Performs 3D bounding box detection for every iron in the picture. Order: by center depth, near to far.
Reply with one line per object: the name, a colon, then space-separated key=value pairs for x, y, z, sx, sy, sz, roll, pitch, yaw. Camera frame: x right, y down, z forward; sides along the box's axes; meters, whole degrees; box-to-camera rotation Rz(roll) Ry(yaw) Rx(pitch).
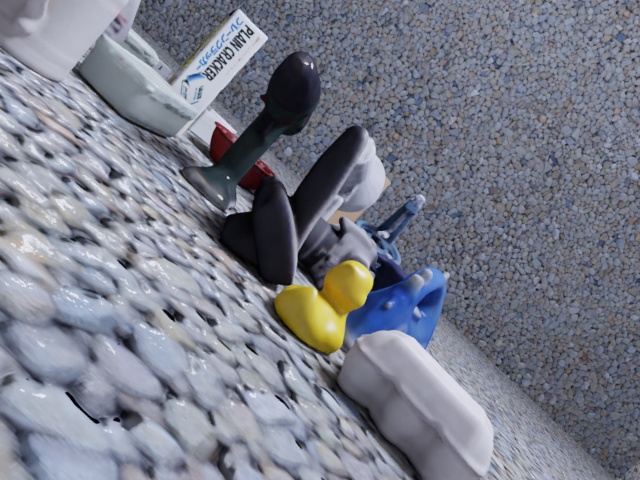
iron: x=0.107 y=0.084 z=0.726 sx=0.118 sy=0.141 sz=0.259 roll=45 pitch=6 yaw=16

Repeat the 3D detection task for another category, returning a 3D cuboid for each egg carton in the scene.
egg carton: x=0.086 y=0.144 z=0.504 sx=0.150 sy=0.069 sz=0.107 roll=45 pitch=6 yaw=17

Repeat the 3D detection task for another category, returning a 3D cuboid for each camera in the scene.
camera: x=0.008 y=0.003 z=0.838 sx=0.137 sy=0.100 sz=0.143 roll=42 pitch=6 yaw=-12

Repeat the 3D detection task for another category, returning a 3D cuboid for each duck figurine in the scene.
duck figurine: x=0.011 y=0.055 z=0.551 sx=0.077 sy=0.086 sz=0.105 roll=46 pitch=6 yaw=28

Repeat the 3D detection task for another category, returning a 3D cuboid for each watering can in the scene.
watering can: x=-0.248 y=-0.271 z=0.585 sx=0.101 sy=0.194 sz=0.172 roll=38 pitch=8 yaw=-44

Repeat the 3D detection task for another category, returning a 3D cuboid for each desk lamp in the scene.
desk lamp: x=0.018 y=-0.084 z=0.978 sx=0.118 sy=0.213 sz=0.203 roll=44 pitch=5 yaw=8

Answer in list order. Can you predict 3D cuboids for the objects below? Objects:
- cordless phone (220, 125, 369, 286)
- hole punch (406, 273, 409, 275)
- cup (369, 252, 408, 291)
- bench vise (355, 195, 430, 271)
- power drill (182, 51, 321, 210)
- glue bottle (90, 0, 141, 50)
cordless phone: x=-0.015 y=-0.049 z=0.630 sx=0.094 sy=0.185 sz=0.147 roll=42 pitch=6 yaw=-18
hole punch: x=0.177 y=0.124 z=1.185 sx=0.108 sy=0.091 sz=0.101 roll=45 pitch=6 yaw=19
cup: x=0.105 y=0.085 z=0.947 sx=0.118 sy=0.095 sz=0.091 roll=42 pitch=6 yaw=-12
bench vise: x=0.122 y=-0.016 z=1.179 sx=0.122 sy=0.219 sz=0.207 roll=42 pitch=6 yaw=-16
power drill: x=-0.077 y=-0.139 z=0.740 sx=0.076 sy=0.208 sz=0.229 roll=43 pitch=5 yaw=-4
glue bottle: x=-0.339 y=-0.394 z=0.972 sx=0.037 sy=0.173 sz=0.078 roll=47 pitch=6 yaw=34
